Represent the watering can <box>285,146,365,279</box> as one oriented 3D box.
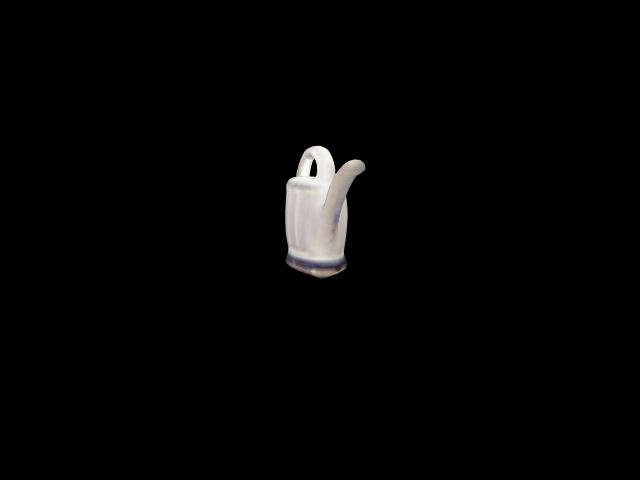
[{"bbox_3d":[0.003,-0.043,0.850,0.104,0.223,0.350,-2,9,-13],"label":"watering can"}]
